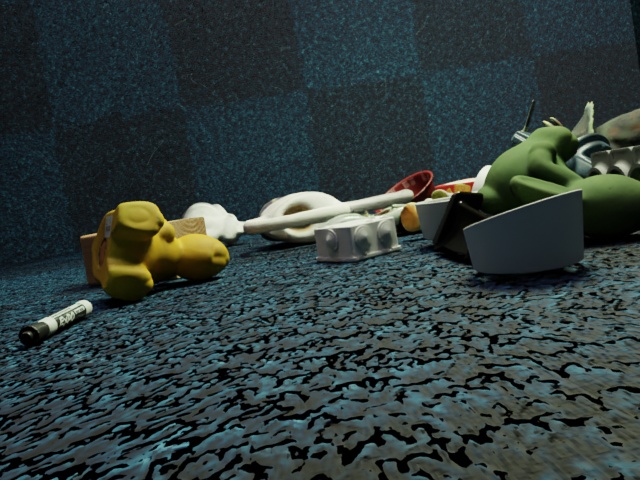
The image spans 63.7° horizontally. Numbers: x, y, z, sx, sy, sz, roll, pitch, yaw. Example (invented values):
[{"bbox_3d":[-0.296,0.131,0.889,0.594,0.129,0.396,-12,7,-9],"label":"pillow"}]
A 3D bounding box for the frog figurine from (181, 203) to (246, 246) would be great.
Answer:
[{"bbox_3d":[-0.270,-0.031,1.316,0.159,0.120,0.141,1,39,17],"label":"frog figurine"}]

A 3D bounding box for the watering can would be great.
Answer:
[{"bbox_3d":[0.003,-0.054,1.079,0.349,0.104,0.224,-12,5,-19],"label":"watering can"}]
